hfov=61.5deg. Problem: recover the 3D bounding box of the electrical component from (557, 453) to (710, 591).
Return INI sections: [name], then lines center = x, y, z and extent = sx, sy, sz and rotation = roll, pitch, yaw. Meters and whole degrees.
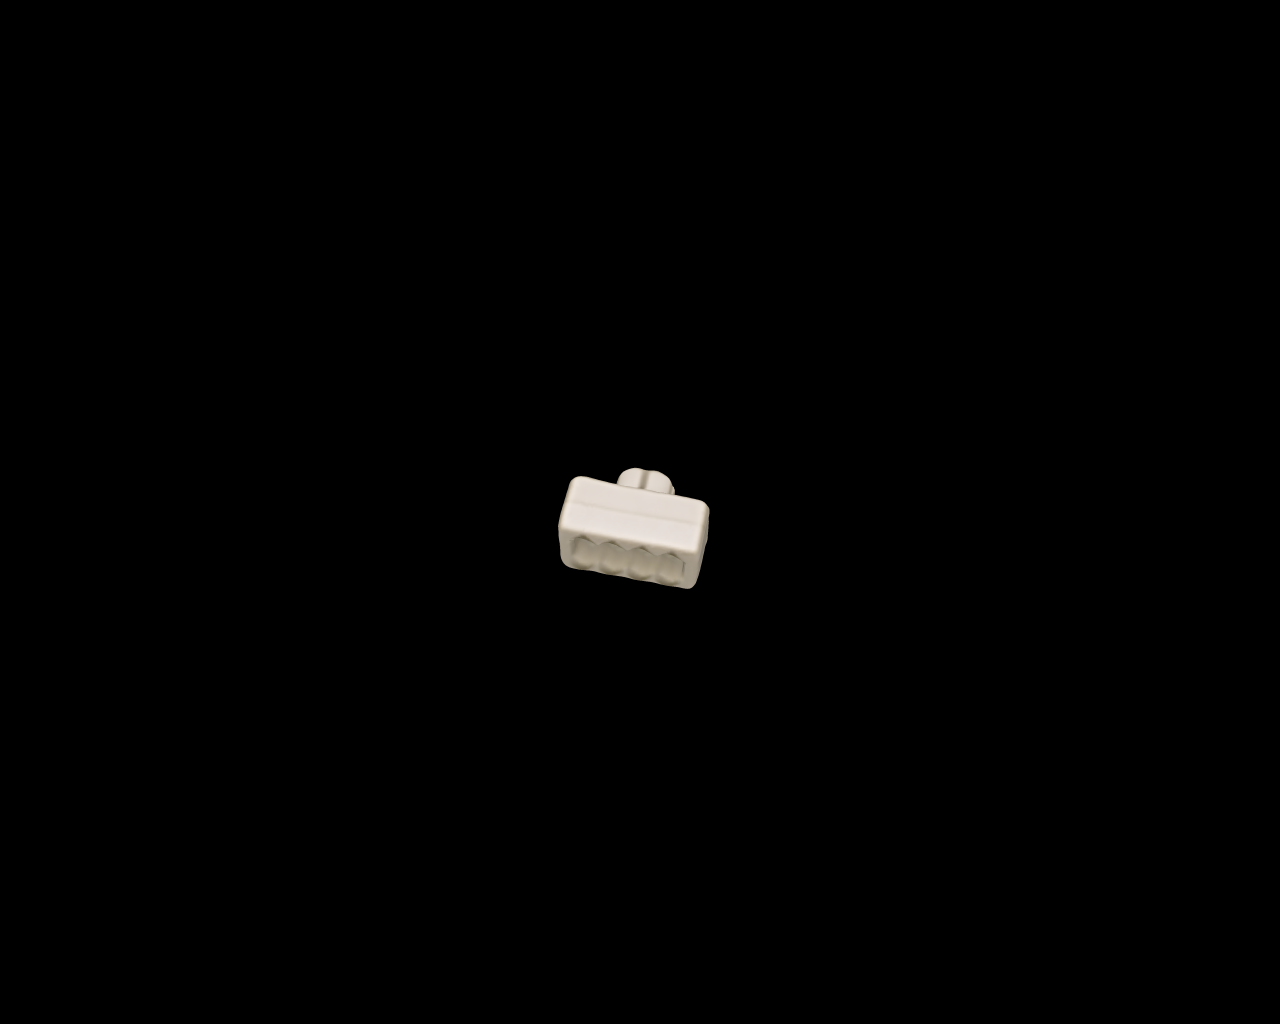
[electrical component]
center = 0.001, -0.003, 0.650
extent = 0.083, 0.076, 0.047
rotation = 11, -30, 7
